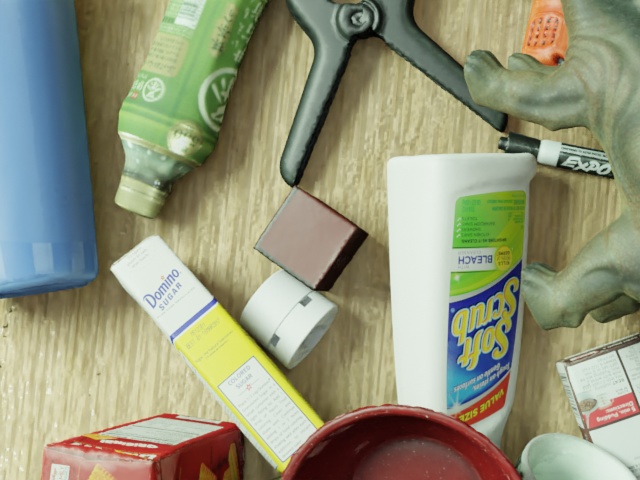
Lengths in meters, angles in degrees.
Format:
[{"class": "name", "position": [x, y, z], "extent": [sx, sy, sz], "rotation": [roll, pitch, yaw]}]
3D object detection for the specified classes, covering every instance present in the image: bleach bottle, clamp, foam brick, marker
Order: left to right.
[{"class": "foam brick", "position": [-0.005, 0.001, 0.731], "extent": [0.051, 0.078, 0.053], "rotation": [34, 93, 8]}, {"class": "clamp", "position": [0.021, -0.145, 0.752], "extent": [0.164, 0.036, 0.210], "rotation": [-21, 91, 6]}, {"class": "bleach bottle", "position": [0.096, 0.069, 0.712], "extent": [0.102, 0.068, 0.251], "rotation": [-4, 94, -36]}, {"class": "marker", "position": [0.183, -0.055, 0.737], "extent": [0.121, 0.020, 0.020], "rotation": [12, 87, 9]}]

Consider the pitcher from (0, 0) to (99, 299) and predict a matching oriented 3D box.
[{"class": "pitcher", "position": [-0.234, -0.080, 0.754], "extent": [0.144, 0.149, 0.243], "rotation": [-8, 87, -18]}]

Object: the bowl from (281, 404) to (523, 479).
[{"class": "bowl", "position": [0.056, 0.171, 0.654], "extent": [0.162, 0.055, 0.162], "rotation": [2, 99, 15]}]

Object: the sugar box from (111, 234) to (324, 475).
[{"class": "sugar box", "position": [-0.066, 0.079, 0.725], "extent": [0.048, 0.093, 0.176], "rotation": [-38, 81, -10]}]

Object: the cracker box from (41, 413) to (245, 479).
[{"class": "cracker box", "position": [-0.107, 0.200, 0.661], "extent": [0.072, 0.213, 0.164], "rotation": [5, 86, 9]}]

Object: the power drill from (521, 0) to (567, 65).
[{"class": "power drill", "position": [0.225, -0.189, 0.682], "extent": [0.188, 0.057, 0.184], "rotation": [5, 78, 46]}]

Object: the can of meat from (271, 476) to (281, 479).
[{"class": "can of meat", "position": [0.018, 0.195, 0.724], "extent": [0.102, 0.057, 0.084], "rotation": [-16, 86, 7]}]

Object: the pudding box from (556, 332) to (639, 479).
[{"class": "pudding box", "position": [0.220, 0.119, 0.709], "extent": [0.090, 0.039, 0.113], "rotation": [-20, 85, 5]}]
